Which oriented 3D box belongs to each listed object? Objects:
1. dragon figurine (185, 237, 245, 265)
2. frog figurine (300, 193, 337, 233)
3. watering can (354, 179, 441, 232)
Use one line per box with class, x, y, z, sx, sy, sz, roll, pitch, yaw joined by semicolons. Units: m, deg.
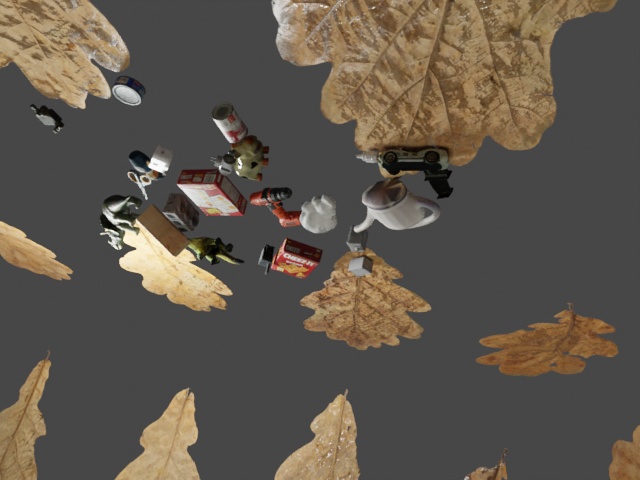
dragon figurine;-0.525;0.025;2.285;0.244;0.123;0.405;20;171;27
frog figurine;0.005;-0.089;1.769;0.136;0.124;0.158;43;157;-13
watering can;0.212;-0.094;1.673;0.346;0.106;0.221;-9;145;36
